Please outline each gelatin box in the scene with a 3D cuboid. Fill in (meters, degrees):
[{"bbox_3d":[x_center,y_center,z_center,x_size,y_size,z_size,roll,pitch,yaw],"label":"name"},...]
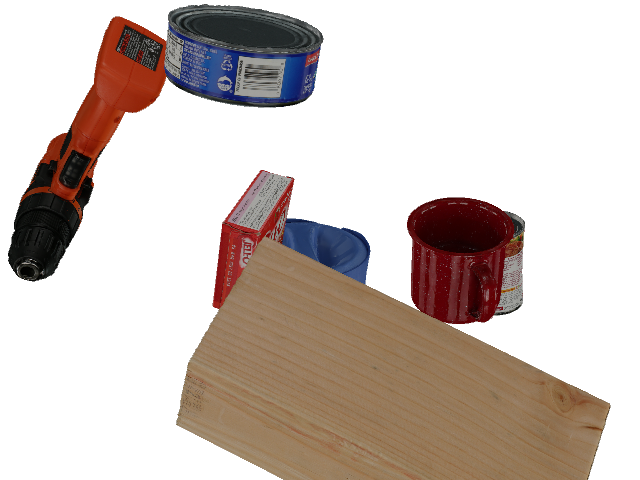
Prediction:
[{"bbox_3d":[-0.048,0.001,0.773,0.030,0.073,0.089,16,32,7],"label":"gelatin box"}]

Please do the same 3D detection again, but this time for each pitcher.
[{"bbox_3d":[-0.025,0.112,1.090,0.149,0.243,0.145,-10,28,-21],"label":"pitcher"}]

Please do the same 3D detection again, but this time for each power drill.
[{"bbox_3d":[-0.192,-0.076,0.869,0.057,0.188,0.184,27,32,-20],"label":"power drill"}]

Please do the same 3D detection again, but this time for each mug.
[{"bbox_3d":[0.126,0.026,0.939,0.093,0.081,0.117,-12,36,-16],"label":"mug"}]

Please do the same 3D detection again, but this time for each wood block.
[{"bbox_3d":[0.036,0.095,0.582,0.206,0.090,0.090,26,-33,4],"label":"wood block"}]

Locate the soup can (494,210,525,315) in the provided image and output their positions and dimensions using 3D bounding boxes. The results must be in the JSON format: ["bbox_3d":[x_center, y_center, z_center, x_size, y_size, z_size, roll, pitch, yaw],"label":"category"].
[{"bbox_3d":[0.199,0.026,1.220,0.068,0.102,0.068,-4,29,2],"label":"soup can"}]

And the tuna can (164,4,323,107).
[{"bbox_3d":[-0.043,-0.103,0.590,0.086,0.034,0.086,8,25,-4],"label":"tuna can"}]
